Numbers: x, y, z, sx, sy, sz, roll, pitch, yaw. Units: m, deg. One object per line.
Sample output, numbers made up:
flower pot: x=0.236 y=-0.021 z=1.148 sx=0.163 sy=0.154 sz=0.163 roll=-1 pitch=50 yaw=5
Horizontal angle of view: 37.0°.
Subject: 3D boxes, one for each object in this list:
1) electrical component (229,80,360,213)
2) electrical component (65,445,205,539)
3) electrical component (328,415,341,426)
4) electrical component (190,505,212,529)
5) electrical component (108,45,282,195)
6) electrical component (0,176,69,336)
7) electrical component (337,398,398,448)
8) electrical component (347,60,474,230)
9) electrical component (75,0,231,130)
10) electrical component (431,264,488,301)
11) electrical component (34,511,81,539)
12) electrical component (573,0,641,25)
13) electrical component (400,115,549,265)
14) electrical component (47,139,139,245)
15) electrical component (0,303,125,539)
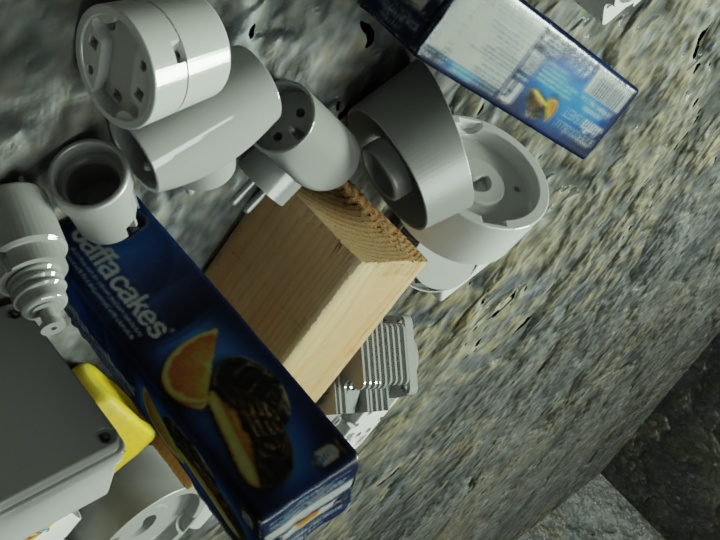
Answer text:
electrical component: x=-0.045 y=-0.065 z=0.633 sx=0.079 sy=0.043 sz=0.077 roll=-46 pitch=158 yaw=5
electrical component: x=-0.178 y=0.180 z=0.823 sx=0.108 sy=0.060 sz=0.108 roll=-36 pitch=157 yaw=-18
electrical component: x=-0.043 y=0.086 z=0.895 sx=0.062 sy=0.061 sz=0.096 roll=-18 pitch=139 yaw=-47
electrical component: x=-0.136 y=0.191 z=0.943 sx=0.078 sy=0.040 sz=0.040 roll=-48 pitch=158 yaw=10
electrical component: x=-0.084 y=-0.068 z=0.560 sx=0.077 sy=0.043 sz=0.079 roll=-35 pitch=157 yaw=-22
electrical component: x=-0.157 y=-0.005 z=0.507 sx=0.040 sy=0.078 sz=0.040 roll=-24 pitch=158 yaw=-10
electrical component: x=-0.011 y=0.121 z=1.008 sx=0.095 sy=0.059 sz=0.054 roll=-53 pitch=157 yaw=21
electrical component: x=0.037 y=-0.077 z=0.686 sx=0.064 sy=0.099 sz=0.099 roll=-32 pitch=156 yaw=-13
electrical component: x=-0.091 y=-0.096 z=0.482 sx=0.047 sy=0.055 sz=0.055 roll=-29 pitch=154 yaw=-42
electrical component: x=0.079 y=-0.023 z=0.919 sx=0.066 sy=0.047 sz=0.076 roll=-37 pitch=157 yaw=-17
electrical component: x=-0.235 y=0.188 z=0.759 sx=0.077 sy=0.043 sz=0.079 roll=-39 pitch=158 yaw=-11
electrical component: x=0.168 y=-0.213 z=0.718 sx=0.050 sy=0.055 sz=0.089 roll=-41 pitch=158 yaw=-8
electrical component: x=0.076 y=-0.053 z=0.786 sx=0.108 sy=0.108 sz=0.060 roll=-25 pitch=157 yaw=-39
electrical component: x=-0.131 y=-0.037 z=0.539 sx=0.040 sy=0.040 sz=0.046 roll=-38 pitch=162 yaw=-15
electrical component: x=-0.197 y=0.086 z=0.553 sx=0.109 sy=0.108 sz=0.056 roll=-26 pitch=154 yaw=-39
